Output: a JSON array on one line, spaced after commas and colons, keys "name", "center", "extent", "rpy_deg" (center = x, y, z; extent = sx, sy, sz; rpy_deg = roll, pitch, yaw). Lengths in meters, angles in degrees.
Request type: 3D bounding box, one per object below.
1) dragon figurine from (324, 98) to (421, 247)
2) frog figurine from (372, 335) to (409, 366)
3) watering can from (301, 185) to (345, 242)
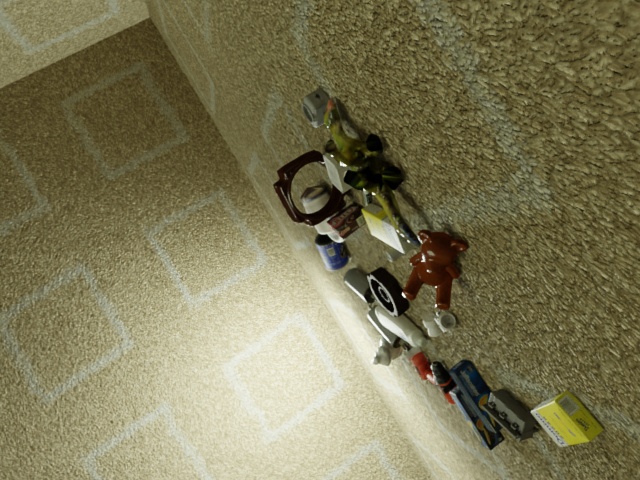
[{"name": "dragon figurine", "center": [0.119, -0.168, 1.280], "extent": [0.409, 0.122, 0.244], "rpy_deg": [59, -174, -6]}, {"name": "frog figurine", "center": [0.264, 0.435, 2.041], "extent": [0.125, 0.160, 0.134], "rpy_deg": [51, 167, 37]}, {"name": "watering can", "center": [0.006, -0.095, 1.888], "extent": [0.223, 0.104, 0.349], "rpy_deg": [61, 171, -11]}]
